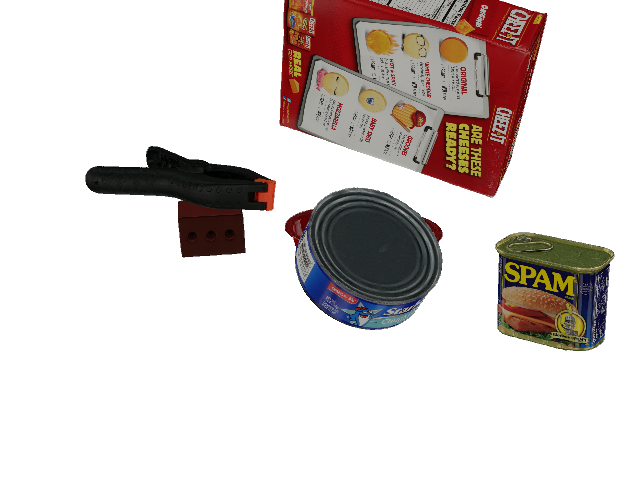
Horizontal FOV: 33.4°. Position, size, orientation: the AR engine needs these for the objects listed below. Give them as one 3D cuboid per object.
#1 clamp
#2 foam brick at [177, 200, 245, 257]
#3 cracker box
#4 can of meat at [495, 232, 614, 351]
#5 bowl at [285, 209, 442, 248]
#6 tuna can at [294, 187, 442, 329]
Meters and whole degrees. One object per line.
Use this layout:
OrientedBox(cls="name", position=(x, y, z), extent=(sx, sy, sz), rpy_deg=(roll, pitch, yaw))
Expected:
OrientedBox(cls="clamp", position=(-0.127, -0.054, 0.986), extent=(0.172, 0.039, 0.120), rpy_deg=(12, 26, 29))
OrientedBox(cls="foam brick", position=(-0.130, -0.016, 1.270), extent=(0.078, 0.053, 0.051), rpy_deg=(-4, 28, -4))
OrientedBox(cls="cracker box", position=(0.074, -0.147, 0.935), extent=(0.214, 0.164, 0.072), rpy_deg=(19, 49, 13))
OrientedBox(cls="can of meat", position=(0.208, 0.047, 0.962), extent=(0.102, 0.084, 0.057), rpy_deg=(13, 26, 35))
OrientedBox(cls="bowl", position=(0.043, 0.012, 1.096), extent=(0.162, 0.055, 0.162), rpy_deg=(2, 17, -1))
OrientedBox(cls="tuna can", position=(0.028, 0.011, 0.649), extent=(0.086, 0.086, 0.034), rpy_deg=(0, -37, -23))
